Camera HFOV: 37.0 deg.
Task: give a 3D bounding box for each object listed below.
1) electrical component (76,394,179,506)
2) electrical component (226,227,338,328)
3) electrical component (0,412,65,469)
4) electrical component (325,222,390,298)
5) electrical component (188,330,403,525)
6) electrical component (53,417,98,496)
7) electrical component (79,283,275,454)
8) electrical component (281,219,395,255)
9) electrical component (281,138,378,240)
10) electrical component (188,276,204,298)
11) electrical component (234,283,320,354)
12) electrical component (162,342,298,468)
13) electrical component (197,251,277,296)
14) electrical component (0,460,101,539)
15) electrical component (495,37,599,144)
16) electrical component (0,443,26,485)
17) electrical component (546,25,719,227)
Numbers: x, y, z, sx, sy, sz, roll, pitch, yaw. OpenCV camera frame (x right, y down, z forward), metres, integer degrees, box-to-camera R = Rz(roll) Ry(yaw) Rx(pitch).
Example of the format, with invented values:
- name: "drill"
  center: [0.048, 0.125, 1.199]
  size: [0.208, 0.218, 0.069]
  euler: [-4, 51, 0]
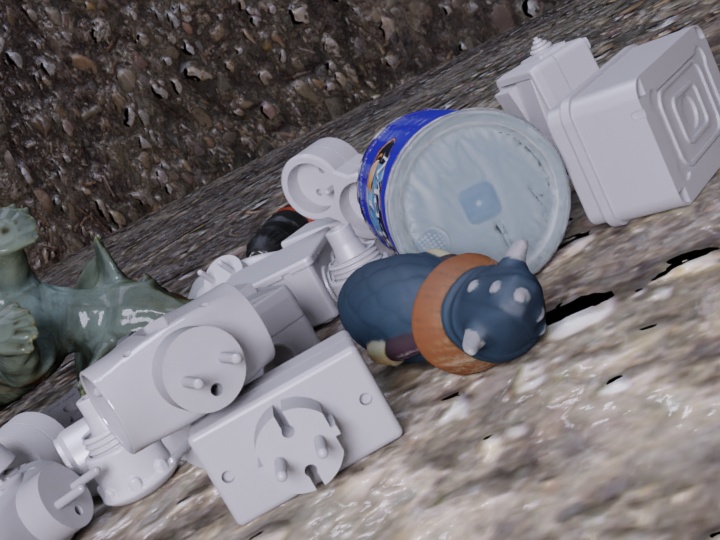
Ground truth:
- name: "electrical component"
  center: [-0.132, 0.094, 0.590]
  size: [0.048, 0.062, 0.048]
  euler: [-28, 11, 6]
- name: "electrical component"
  center: [-0.055, 0.018, 0.781]
  size: [0.100, 0.048, 0.099]
  euler: [-26, 11, 14]
- name: "electrical component"
  center: [-0.257, 0.146, 0.694]
  size: [0.138, 0.052, 0.073]
  euler: [-26, 11, 20]
- name: "electrical component"
  center: [0.000, 0.000, 0.688]
  size: [0.043, 0.062, 0.043]
  euler: [-28, 11, 6]
- name: "electrical component"
  center: [-0.027, 0.072, 0.465]
  size: [0.083, 0.047, 0.075]
  euler: [-29, 11, -2]
- name: "electrical component"
  center: [-0.147, 0.102, 0.637]
  size: [0.055, 0.045, 0.045]
  euler: [-32, 11, -14]
- name: "electrical component"
  center: [-0.074, 0.043, 0.469]
  size: [0.077, 0.043, 0.079]
  euler: [-34, 12, -23]
- name: "electrical component"
  center: [-0.005, -0.028, 0.867]
  size: [0.083, 0.047, 0.076]
  euler: [-18, 15, 43]
- name: "electrical component"
  center: [0.019, -0.060, 0.793]
  size: [0.138, 0.052, 0.074]
  euler: [21, 34, 19]
- name: "electrical component"
  center: [-0.136, 0.036, 0.926]
  size: [0.044, 0.044, 0.065]
  euler: [-24, 17, 23]
- name: "electrical component"
  center: [-0.081, 0.052, 0.655]
  size: [0.096, 0.061, 0.062]
  euler: [-34, 12, -26]
- name: "electrical component"
  center: [-0.075, 0.078, 0.567]
  size: [0.077, 0.044, 0.079]
  euler: [-23, 12, 27]
- name: "electrical component"
  center: [-0.098, 0.013, 0.859]
  size: [0.077, 0.043, 0.079]
  euler: [-25, -33, 19]
- name: "electrical component"
  center: [-0.167, 0.127, 0.560]
  size: [0.079, 0.044, 0.077]
  euler: [-36, 8, 19]
- name: "electrical component"
  center: [0.147, -0.128, 0.810]
  size: [0.061, 0.096, 0.062]
  euler: [-33, 11, -14]
- name: "electrical component"
  center: [-0.215, 0.135, 0.629]
  size: [0.066, 0.055, 0.048]
  euler: [-27, 11, 11]
- name: "electrical component"
  center: [0.163, -0.082, 0.613]
  size: [0.057, 0.078, 0.113]
  euler: [-15, 17, 42]
